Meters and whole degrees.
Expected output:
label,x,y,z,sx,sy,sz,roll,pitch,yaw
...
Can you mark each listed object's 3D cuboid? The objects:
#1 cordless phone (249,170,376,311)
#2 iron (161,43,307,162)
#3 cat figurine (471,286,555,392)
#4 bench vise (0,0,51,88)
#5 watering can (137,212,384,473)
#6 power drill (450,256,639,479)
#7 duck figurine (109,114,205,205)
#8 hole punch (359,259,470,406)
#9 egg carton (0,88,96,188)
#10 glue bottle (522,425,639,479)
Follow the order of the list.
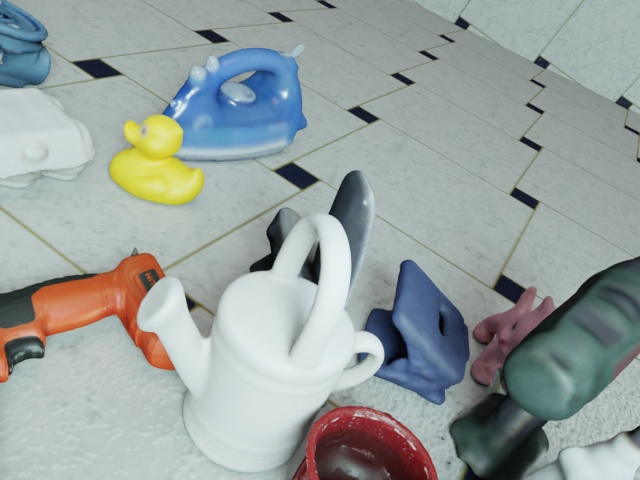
label,x,y,z,sx,sy,sz,roll,pitch,yaw
cordless phone,0.005,0.002,0.524,0.094,0.185,0.147,8,36,-24
iron,-0.114,-0.191,0.756,0.118,0.141,0.259,39,35,20
cat figurine,0.212,0.098,0.586,0.067,0.117,0.128,25,33,0
bench vise,-0.378,-0.258,0.604,0.121,0.219,0.208,31,33,10
watering can,-0.033,0.067,0.399,0.173,0.194,0.100,-5,43,-37
power drill,0.206,0.109,0.485,0.230,0.208,0.075,-16,51,-45
duck figurine,-0.174,-0.094,0.632,0.104,0.086,0.077,22,33,-4
hole punch,0.102,0.085,0.557,0.101,0.091,0.109,24,33,-1
egg carton,-0.308,-0.098,0.565,0.107,0.069,0.151,40,36,22
glue bottle,0.187,0.177,0.409,0.078,0.173,0.037,16,34,-14
